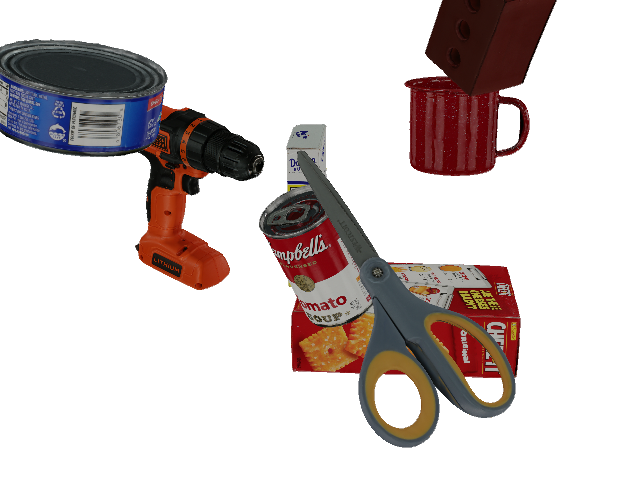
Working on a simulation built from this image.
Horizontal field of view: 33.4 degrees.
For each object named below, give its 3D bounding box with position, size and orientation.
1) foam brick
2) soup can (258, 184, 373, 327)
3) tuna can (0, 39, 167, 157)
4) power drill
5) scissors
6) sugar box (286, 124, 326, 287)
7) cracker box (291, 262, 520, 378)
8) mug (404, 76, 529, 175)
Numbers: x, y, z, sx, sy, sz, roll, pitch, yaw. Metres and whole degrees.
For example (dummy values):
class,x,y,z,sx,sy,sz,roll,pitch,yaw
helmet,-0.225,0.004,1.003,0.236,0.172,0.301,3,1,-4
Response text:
class,x,y,z,sx,sy,sz,roll,pitch,yaw
foam brick,0.112,-0.143,0.701,0.051,0.078,0.053,-20,54,-31
soup can,0.000,0.013,0.884,0.068,0.102,0.068,-18,32,12
tuna can,-0.122,-0.072,0.536,0.086,0.034,0.086,9,24,-4
power drill,-0.134,-0.045,1.118,0.185,0.188,0.057,25,36,32
scissors,0.025,0.038,0.625,0.096,0.202,0.016,-41,-19,-18
sugar box,-0.016,-0.042,1.269,0.048,0.176,0.093,-1,23,5
cracker box,0.085,0.077,1.072,0.214,0.072,0.164,2,16,5
mug,0.137,-0.107,1.002,0.117,0.081,0.093,3,16,11
